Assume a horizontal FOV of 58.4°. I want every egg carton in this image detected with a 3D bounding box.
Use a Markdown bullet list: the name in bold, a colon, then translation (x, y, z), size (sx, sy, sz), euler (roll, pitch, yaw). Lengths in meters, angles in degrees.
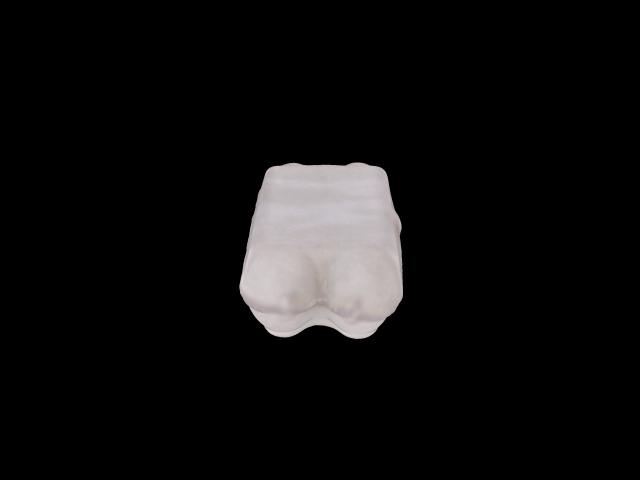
- **egg carton**: translation (0.004, 0.001, 0.400), size (0.107, 0.069, 0.150), euler (0, 37, 0)
